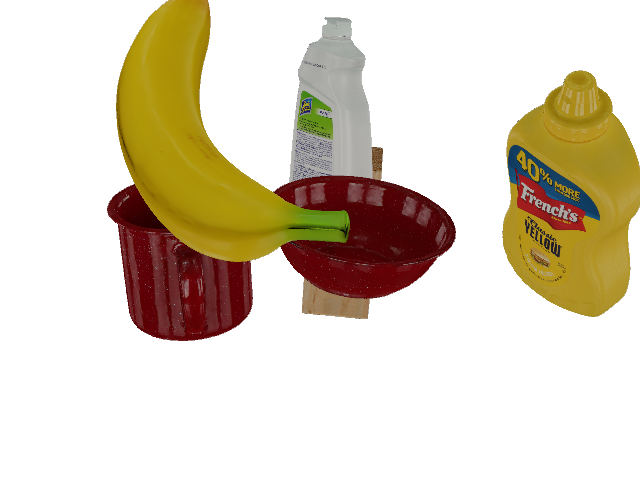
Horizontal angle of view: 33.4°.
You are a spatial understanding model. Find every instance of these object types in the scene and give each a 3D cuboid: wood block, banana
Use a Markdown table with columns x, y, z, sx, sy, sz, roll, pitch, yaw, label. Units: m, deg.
| x | y | z | sx | sy | sz | roll | pitch | yaw | label |
| --- | --- | --- | --- | --- | --- | --- | --- | --- | --- |
| 0.028 | -0.013 | 1.382 | 0.090 | 0.206 | 0.090 | 5 | 25 | 1 | wood block |
| -0.055 | -0.050 | 0.470 | 0.069 | 0.037 | 0.198 | -13 | 45 | -18 | banana |

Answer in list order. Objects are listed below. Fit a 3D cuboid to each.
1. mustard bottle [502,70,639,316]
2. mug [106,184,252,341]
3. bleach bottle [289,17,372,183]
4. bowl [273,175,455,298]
| x | y | z | sx | sy | sz | roll | pitch | yaw | label |
| --- | --- | --- | --- | --- | --- | --- | --- | --- | --- |
| 0.166 | -0.036 | 0.706 | 0.058 | 0.191 | 0.096 | -34 | 54 | -18 | mustard bottle |
| -0.083 | 0.016 | 0.676 | 0.093 | 0.081 | 0.117 | -7 | 26 | -11 | mug |
| 0.016 | -0.108 | 1.136 | 0.103 | 0.251 | 0.067 | 20 | 24 | 40 | bleach bottle |
| 0.030 | 0.003 | 0.902 | 0.162 | 0.055 | 0.162 | 6 | 27 | -3 | bowl |
